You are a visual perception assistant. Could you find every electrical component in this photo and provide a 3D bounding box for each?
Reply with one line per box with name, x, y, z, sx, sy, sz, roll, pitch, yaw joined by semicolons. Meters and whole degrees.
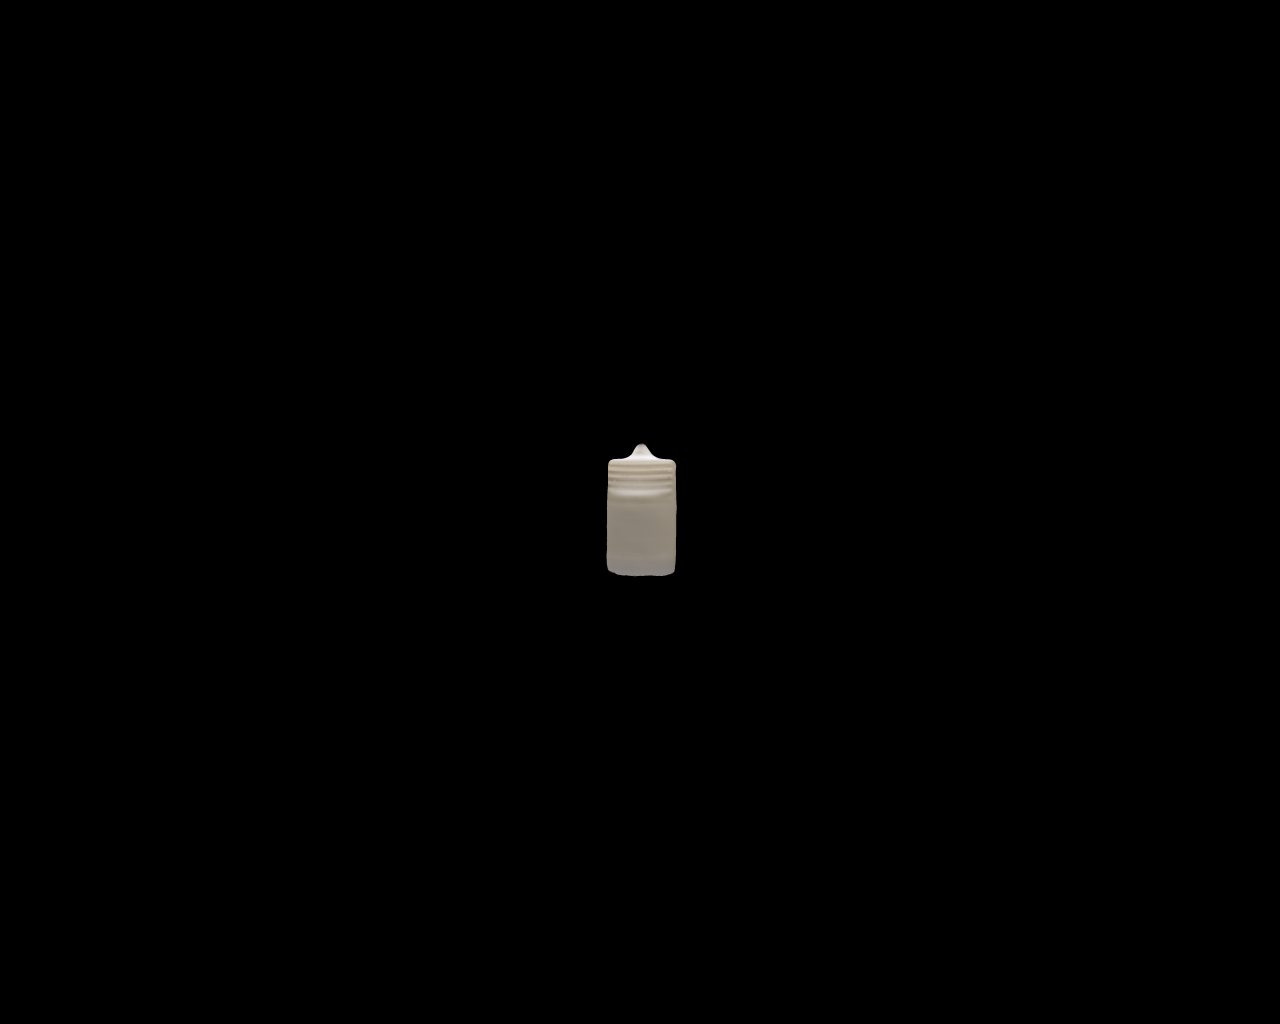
electrical component;0.001;-0.003;0.650;0.043;0.081;0.043;0;5;0
